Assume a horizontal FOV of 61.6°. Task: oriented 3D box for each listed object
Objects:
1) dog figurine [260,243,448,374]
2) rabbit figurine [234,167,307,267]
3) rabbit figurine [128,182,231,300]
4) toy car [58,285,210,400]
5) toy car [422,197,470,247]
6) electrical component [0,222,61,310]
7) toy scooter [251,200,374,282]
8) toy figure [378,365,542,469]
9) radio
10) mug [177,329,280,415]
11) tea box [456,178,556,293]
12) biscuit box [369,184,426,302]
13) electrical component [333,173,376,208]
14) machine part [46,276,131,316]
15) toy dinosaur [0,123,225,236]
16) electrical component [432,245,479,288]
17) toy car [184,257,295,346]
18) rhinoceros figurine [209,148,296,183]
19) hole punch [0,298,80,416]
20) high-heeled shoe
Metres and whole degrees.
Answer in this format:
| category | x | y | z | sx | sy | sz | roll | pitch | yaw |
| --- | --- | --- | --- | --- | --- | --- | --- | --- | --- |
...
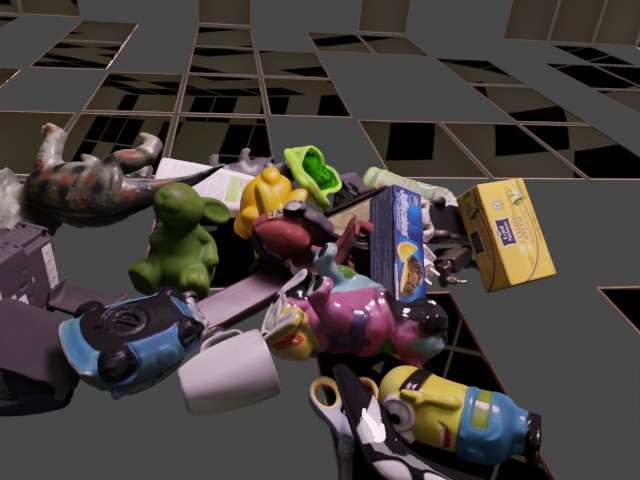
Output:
| category | x | y | z | sx | sy | sz | roll | pitch | yaw |
| --- | --- | --- | --- | --- | --- | --- | --- | --- | --- |
| dog figurine | 0.055 | 0.122 | 0.701 | 0.219 | 0.191 | 0.108 | 37 | 26 | -14 |
| rabbit figurine | -0.071 | -0.027 | 0.890 | 0.122 | 0.162 | 0.173 | 9 | 48 | -16 |
| rabbit figurine | -0.196 | -0.012 | 0.802 | 0.121 | 0.170 | 0.159 | 15 | 34 | 15 |
| toy car | -0.218 | 0.127 | 0.639 | 0.161 | 0.102 | 0.109 | -17 | 44 | -35 |
| toy car | 0.234 | -0.027 | 0.935 | 0.201 | 0.073 | 0.056 | 5 | -18 | -38 |
| electrical component | -0.417 | 0.055 | 0.717 | 0.058 | 0.114 | 0.134 | 11 | 31 | 13 |
| toy scooter | -0.002 | -0.002 | 0.787 | 0.183 | 0.135 | 0.075 | 32 | 33 | -23 |
| toy figure | 0.153 | 0.198 | 0.604 | 0.180 | 0.082 | 0.089 | 8 | 12 | 18 |
| radio | 0.095 | -0.015 | 0.941 | 0.131 | 0.073 | 0.229 | 28 | 39 | 34 |
| mug | -0.115 | 0.153 | 0.638 | 0.107 | 0.080 | 0.110 | -18 | 44 | -19 |
| tea box | 0.302 | -0.008 | 0.878 | 0.098 | 0.068 | 0.169 | -12 | 79 | -24 |
| biscuit box | 0.116 | 0.016 | 0.811 | 0.059 | 0.063 | 0.203 | 20 | 57 | -28 |
| electrical component | 0.055 | -0.095 | 1.063 | 0.048 | 0.074 | 0.119 | -17 | 42 | -33 |
| machine part | -0.314 | 0.095 | 0.741 | 0.139 | 0.039 | 0.084 | 16 | 39 | 15 |
| toy dinosaur | -0.364 | -0.075 | 0.842 | 0.405 | 0.131 | 0.192 | 4 | 59 | 21 |
| electrical component | 0.219 | 0.043 | 0.898 | 0.078 | 0.045 | 0.102 | -7 | 16 | 40 |
| toy car | -0.116 | 0.090 | 0.763 | 0.202 | 0.053 | 0.089 | -28 | 65 | -40 |
| rhinoceros figurine | -0.139 | -0.135 | 1.101 | 0.190 | 0.073 | 0.112 | -11 | 34 | -24 |
| hole punch | -0.342 | 0.145 | 0.628 | 0.115 | 0.092 | 0.142 | 25 | 21 | -26 |
| high-heeled shoe | 0.120 | 0.209 | 0.539 | 0.145 | 0.086 | 0.249 | -24 | 63 | -8 |
